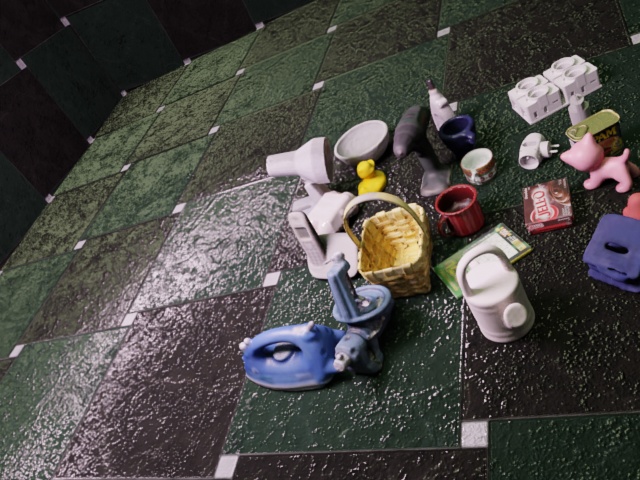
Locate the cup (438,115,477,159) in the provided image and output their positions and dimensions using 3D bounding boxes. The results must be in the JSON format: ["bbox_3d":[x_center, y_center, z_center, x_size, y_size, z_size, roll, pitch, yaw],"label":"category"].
[{"bbox_3d":[0.357,-0.243,1.415,0.092,0.095,0.117,-38,35,-4],"label":"cup"}]

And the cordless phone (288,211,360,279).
[{"bbox_3d":[0.012,0.005,1.328,0.147,0.186,0.094,-6,45,35],"label":"cordless phone"}]

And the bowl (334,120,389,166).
[{"bbox_3d":[0.130,-0.264,1.639,0.167,0.075,0.167,-22,37,18],"label":"bowl"}]

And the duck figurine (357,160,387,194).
[{"bbox_3d":[0.126,-0.167,1.520,0.077,0.086,0.105,-2,47,38],"label":"duck figurine"}]

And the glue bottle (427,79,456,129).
[{"bbox_3d":[0.316,-0.348,1.501,0.037,0.174,0.078,-40,36,-6],"label":"glue bottle"}]

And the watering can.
[{"bbox_3d":[0.303,0.087,0.990,0.101,0.195,0.172,-44,36,-13],"label":"watering can"}]

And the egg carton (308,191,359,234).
[{"bbox_3d":[0.032,-0.063,1.491,0.107,0.070,0.150,10,55,45],"label":"egg carton"}]

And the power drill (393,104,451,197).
[{"bbox_3d":[0.243,-0.210,1.370,0.075,0.209,0.229,-13,41,28],"label":"power drill"}]

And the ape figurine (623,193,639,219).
[{"bbox_3d":[0.572,-0.046,1.015,0.076,0.092,0.077,-38,35,-4],"label":"ape figurine"}]

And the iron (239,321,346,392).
[{"bbox_3d":[-0.080,0.229,1.180,0.257,0.142,0.118,-16,40,25],"label":"iron"}]

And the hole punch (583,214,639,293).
[{"bbox_3d":[0.518,0.021,0.981,0.101,0.091,0.108,-45,37,-14],"label":"hole punch"}]

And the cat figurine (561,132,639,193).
[{"bbox_3d":[0.554,-0.160,1.138,0.127,0.118,0.067,9,54,45],"label":"cat figurine"}]

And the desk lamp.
[{"bbox_3d":[-0.035,-0.159,1.531,0.202,0.214,0.118,-18,39,23],"label":"desk lamp"}]

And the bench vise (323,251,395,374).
[{"bbox_3d":[0.071,0.139,1.094,0.121,0.220,0.207,-18,39,22],"label":"bench vise"}]
